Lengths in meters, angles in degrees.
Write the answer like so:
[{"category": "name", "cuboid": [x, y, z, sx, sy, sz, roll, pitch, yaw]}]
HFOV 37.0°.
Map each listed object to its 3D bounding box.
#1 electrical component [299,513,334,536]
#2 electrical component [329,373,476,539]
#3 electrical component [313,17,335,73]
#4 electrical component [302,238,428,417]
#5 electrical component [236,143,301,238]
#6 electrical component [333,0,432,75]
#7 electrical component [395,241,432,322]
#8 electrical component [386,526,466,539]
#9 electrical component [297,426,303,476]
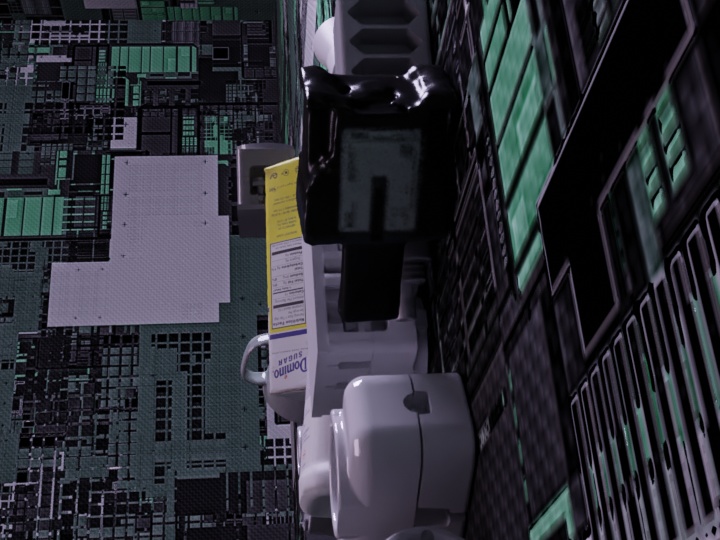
[{"category": "electrical component", "cuboid": [-0.006, 0.141, 0.769, 0.061, 0.061, 0.096, 124, 153, -78]}, {"category": "electrical component", "cuboid": [0.017, 0.096, 0.506, 0.053, 0.059, 0.095, -99, 9, -51]}, {"category": "electrical component", "cuboid": [-0.008, -0.155, 0.789, 0.065, 0.044, 0.044, -109, 18, -56]}, {"category": "electrical component", "cuboid": [0.000, 0.000, 0.636, 0.089, 0.062, 0.150, 98, 169, -59]}, {"category": "electrical component", "cuboid": [-0.060, -0.072, 0.992, 0.186, 0.105, 0.060, 135, 133, -82]}, {"category": "electrical component", "cuboid": [0.011, -0.095, 0.582, 0.075, 0.047, 0.083, 103, 164, -68]}, {"category": "electrical component", "cuboid": [0.021, -0.004, 0.566, 0.035, 0.035, 0.061, 115, 150, -77]}, {"category": "electrical component", "cuboid": [0.027, 0.142, 0.453, 0.055, 0.055, 0.047, -99, 13, -51]}, {"category": "electrical component", "cuboid": [-0.021, 0.147, 0.877, 0.108, 0.060, 0.108, 179, 90, -84]}]
